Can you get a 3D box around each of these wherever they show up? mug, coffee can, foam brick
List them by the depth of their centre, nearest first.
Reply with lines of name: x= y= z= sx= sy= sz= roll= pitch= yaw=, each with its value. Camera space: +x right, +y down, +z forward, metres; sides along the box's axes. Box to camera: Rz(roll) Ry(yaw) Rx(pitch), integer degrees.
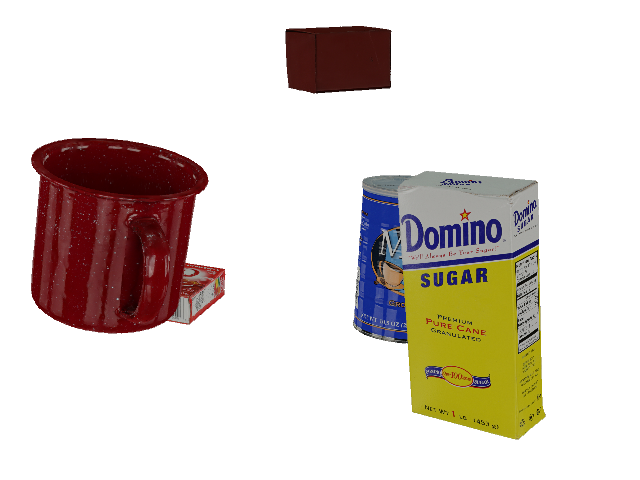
mug: x=-0.106 y=0.002 z=0.568 sx=0.093 sy=0.081 sz=0.117 roll=-3 pitch=25 yaw=-32
foam brick: x=0.016 y=-0.156 z=0.918 sx=0.078 sy=0.051 sz=0.053 roll=-8 pitch=18 yaw=-28
coffee can: x=0.086 y=0.015 z=1.002 sx=0.103 sy=0.140 sz=0.103 roll=3 pitch=12 yaw=-1

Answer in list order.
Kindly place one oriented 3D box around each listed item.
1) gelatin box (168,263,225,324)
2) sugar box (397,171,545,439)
gelatin box: x=-0.140 y=0.042 z=0.956 sx=0.089 sy=0.030 sz=0.073 roll=9 pitch=21 yaw=18
sugar box: x=0.105 y=0.043 z=0.747 sx=0.094 sy=0.176 sz=0.048 roll=8 pitch=23 yaw=39
